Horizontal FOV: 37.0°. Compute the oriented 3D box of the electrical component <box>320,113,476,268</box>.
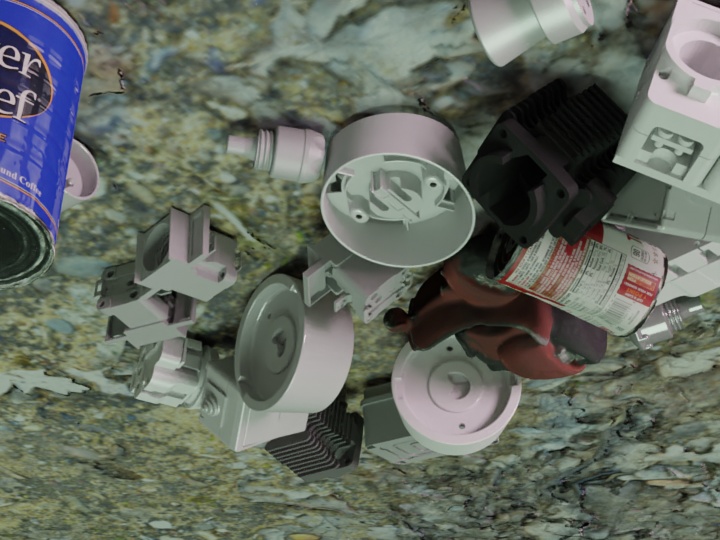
[{"bbox_3d":[0.024,-0.053,0.699,0.099,0.064,0.099,-1,148,-1],"label":"electrical component"}]

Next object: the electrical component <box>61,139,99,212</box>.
[{"bbox_3d":[-0.225,-0.062,0.697,0.077,0.044,0.079,-21,143,28],"label":"electrical component"}]

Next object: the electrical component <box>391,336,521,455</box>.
[{"bbox_3d":[0.081,0.106,0.920,0.108,0.108,0.060,-2,154,2],"label":"electrical component"}]

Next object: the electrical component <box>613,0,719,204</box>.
[{"bbox_3d":[0.229,-0.081,0.591,0.150,0.089,0.061,22,146,5],"label":"electrical component"}]

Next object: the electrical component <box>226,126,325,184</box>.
[{"bbox_3d":[-0.055,-0.076,0.689,0.061,0.035,0.035,8,147,-11],"label":"electrical component"}]

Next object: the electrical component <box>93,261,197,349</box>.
[{"bbox_3d":[-0.170,0.025,0.842,0.081,0.042,0.063,-15,142,20],"label":"electrical component"}]

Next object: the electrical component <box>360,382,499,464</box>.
[{"bbox_3d":[0.065,0.136,1.004,0.113,0.057,0.078,-17,150,24],"label":"electrical component"}]

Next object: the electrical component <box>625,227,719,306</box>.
[{"bbox_3d":[0.232,-0.015,0.778,0.056,0.050,0.089,27,139,-37],"label":"electrical component"}]

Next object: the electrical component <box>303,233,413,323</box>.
[{"bbox_3d":[0.000,0.000,0.772,0.081,0.064,0.042,-38,157,-21],"label":"electrical component"}]

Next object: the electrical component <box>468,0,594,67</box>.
[{"bbox_3d":[0.092,-0.140,0.579,0.055,0.045,0.045,-19,144,25],"label":"electrical component"}]

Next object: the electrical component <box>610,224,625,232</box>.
[{"bbox_3d":[0.156,-0.032,0.765,0.061,0.035,0.035,-3,148,8],"label":"electrical component"}]

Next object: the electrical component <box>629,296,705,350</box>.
[{"bbox_3d":[0.244,0.035,0.866,0.062,0.048,0.048,-19,144,16],"label":"electrical component"}]

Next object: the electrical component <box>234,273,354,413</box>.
[{"bbox_3d":[-0.047,0.061,0.845,0.060,0.108,0.108,13,146,-32],"label":"electrical component"}]

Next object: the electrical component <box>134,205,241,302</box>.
[{"bbox_3d":[-0.126,-0.008,0.789,0.064,0.042,0.081,21,142,-37],"label":"electrical component"}]

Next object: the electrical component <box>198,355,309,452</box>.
[{"bbox_3d":[-0.089,0.109,0.907,0.096,0.061,0.061,-14,126,-43],"label":"electrical component"}]

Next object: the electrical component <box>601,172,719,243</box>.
[{"bbox_3d":[0.198,-0.054,0.682,0.061,0.061,0.096,9,-175,-16],"label":"electrical component"}]

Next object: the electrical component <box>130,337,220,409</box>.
[{"bbox_3d":[-0.157,0.088,0.927,0.057,0.058,0.078,19,143,-24],"label":"electrical component"}]
